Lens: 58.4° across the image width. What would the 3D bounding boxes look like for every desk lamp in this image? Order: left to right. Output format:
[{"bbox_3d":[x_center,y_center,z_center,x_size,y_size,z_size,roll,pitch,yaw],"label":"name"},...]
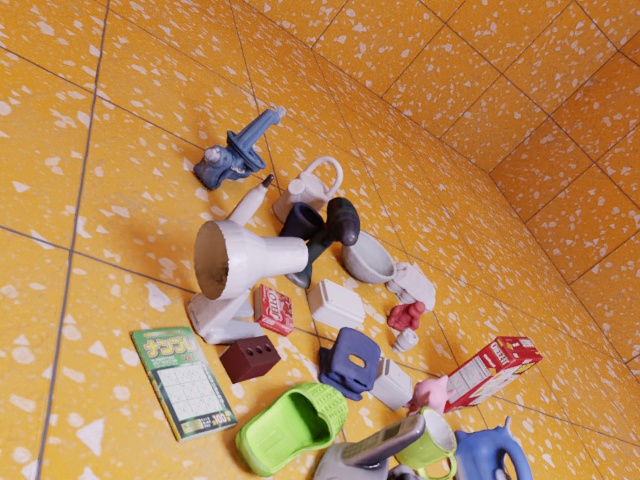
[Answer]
[{"bbox_3d":[-0.130,0.066,0.929,0.204,0.213,0.117,12,39,-48],"label":"desk lamp"}]

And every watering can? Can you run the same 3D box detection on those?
[{"bbox_3d":[-0.022,-0.118,1.389,0.101,0.193,0.173,41,25,-5],"label":"watering can"}]

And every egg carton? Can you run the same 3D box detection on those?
[{"bbox_3d":[0.247,0.129,1.548,0.150,0.069,0.107,40,26,-8],"label":"egg carton"}]

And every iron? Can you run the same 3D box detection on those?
[{"bbox_3d":[0.354,0.471,1.096,0.119,0.141,0.258,28,29,-29],"label":"iron"}]

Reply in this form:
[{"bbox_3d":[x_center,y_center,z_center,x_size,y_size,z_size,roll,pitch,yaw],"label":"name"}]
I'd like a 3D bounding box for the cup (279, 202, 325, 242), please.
[{"bbox_3d":[-0.039,-0.017,1.325,0.117,0.094,0.092,47,26,8],"label":"cup"}]

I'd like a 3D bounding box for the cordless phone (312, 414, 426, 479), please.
[{"bbox_3d":[0.076,0.335,0.850,0.094,0.184,0.148,42,25,-3],"label":"cordless phone"}]

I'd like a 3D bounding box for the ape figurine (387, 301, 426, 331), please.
[{"bbox_3d":[0.218,0.182,1.399,0.077,0.092,0.076,50,26,13],"label":"ape figurine"}]

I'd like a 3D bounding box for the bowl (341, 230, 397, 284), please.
[{"bbox_3d":[0.111,0.055,1.457,0.168,0.074,0.167,34,27,-20],"label":"bowl"}]

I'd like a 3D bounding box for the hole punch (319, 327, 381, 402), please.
[{"bbox_3d":[0.062,0.236,1.089,0.109,0.091,0.101,32,27,-22],"label":"hole punch"}]

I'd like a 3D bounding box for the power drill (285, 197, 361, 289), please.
[{"bbox_3d":[0.011,0.004,1.234,0.076,0.208,0.229,35,26,-16],"label":"power drill"}]

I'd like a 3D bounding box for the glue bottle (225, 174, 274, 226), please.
[{"bbox_3d":[-0.146,-0.071,1.162,0.037,0.173,0.078,36,26,-15],"label":"glue bottle"}]

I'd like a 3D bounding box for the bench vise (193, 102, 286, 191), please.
[{"bbox_3d":[-0.166,-0.206,1.284,0.121,0.219,0.207,40,25,-7],"label":"bench vise"}]

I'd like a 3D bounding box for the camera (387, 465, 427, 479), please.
[{"bbox_3d":[0.160,0.444,0.903,0.137,0.100,0.143,36,26,-15],"label":"camera"}]

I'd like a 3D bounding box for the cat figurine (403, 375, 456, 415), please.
[{"bbox_3d":[0.231,0.322,1.173,0.128,0.117,0.067,16,36,-44],"label":"cat figurine"}]
